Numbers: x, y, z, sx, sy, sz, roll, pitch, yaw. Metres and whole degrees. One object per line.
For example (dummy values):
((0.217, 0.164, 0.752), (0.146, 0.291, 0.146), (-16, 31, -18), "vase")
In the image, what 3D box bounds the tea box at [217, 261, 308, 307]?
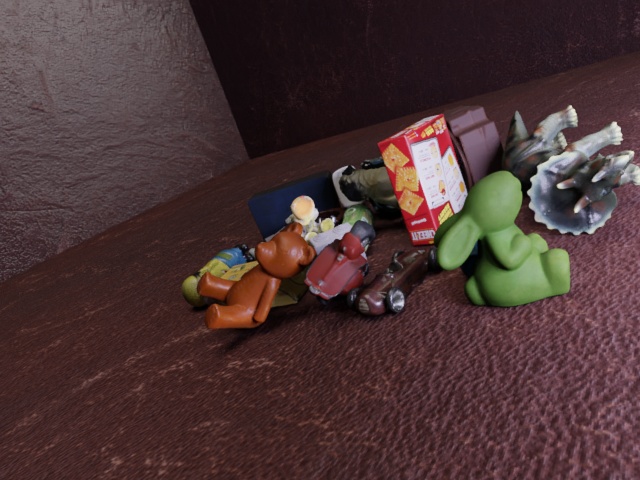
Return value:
((-0.109, 0.083, 1.032), (0.170, 0.068, 0.098), (-12, 17, 24), "tea box")

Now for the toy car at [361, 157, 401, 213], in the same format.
((0.157, -0.121, 1.313), (0.109, 0.162, 0.102), (-19, -29, -26), "toy car")

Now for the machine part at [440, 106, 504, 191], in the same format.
((0.314, -0.180, 1.154), (0.087, 0.201, 0.201), (-25, 16, -2), "machine part")

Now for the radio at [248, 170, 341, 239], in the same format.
((-0.063, -0.088, 1.430), (0.230, 0.131, 0.073), (-16, 16, 15), "radio")

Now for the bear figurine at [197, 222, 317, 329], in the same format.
((-0.103, 0.056, 0.897), (0.195, 0.132, 0.120), (-54, 39, 26), "bear figurine")

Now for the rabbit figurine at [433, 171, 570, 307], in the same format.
((0.233, -0.006, 0.725), (0.159, 0.170, 0.121), (-16, 16, 13), "rabbit figurine")

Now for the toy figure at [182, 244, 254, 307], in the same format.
((-0.220, 0.078, 1.165), (0.089, 0.082, 0.180), (-31, 12, 42), "toy figure")

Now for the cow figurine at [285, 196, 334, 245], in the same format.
((-0.016, -0.014, 1.060), (0.068, 0.167, 0.098), (-31, 20, -18), "cow figurine")

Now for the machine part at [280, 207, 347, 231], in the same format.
((-0.008, -0.023, 1.289), (0.179, 0.056, 0.179), (-17, 15, 5), "machine part")

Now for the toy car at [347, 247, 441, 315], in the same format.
((0.125, 0.058, 0.866), (0.089, 0.053, 0.202), (-9, 20, 45), "toy car")

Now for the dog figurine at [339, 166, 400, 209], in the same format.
((0.156, -0.108, 1.199), (0.191, 0.172, 0.121), (12, 72, 47), "dog figurine")

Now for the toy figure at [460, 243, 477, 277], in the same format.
((0.253, 0.012, 0.858), (0.064, 0.057, 0.154), (24, 25, 7), "toy figure")

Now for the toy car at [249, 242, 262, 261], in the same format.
((-0.103, 0.034, 1.210), (0.073, 0.056, 0.202), (-26, 17, -21), "toy car")

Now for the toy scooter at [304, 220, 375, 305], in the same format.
((0.026, 0.055, 0.865), (0.135, 0.075, 0.183), (-48, -15, -25), "toy scooter")

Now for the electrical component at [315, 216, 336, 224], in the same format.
((-0.002, -0.002, 1.149), (0.045, 0.102, 0.078), (0, -1, 44), "electrical component")

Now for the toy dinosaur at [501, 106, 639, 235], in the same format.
((0.392, -0.131, 0.930), (0.192, 0.131, 0.405), (-27, 25, -4), "toy dinosaur")
